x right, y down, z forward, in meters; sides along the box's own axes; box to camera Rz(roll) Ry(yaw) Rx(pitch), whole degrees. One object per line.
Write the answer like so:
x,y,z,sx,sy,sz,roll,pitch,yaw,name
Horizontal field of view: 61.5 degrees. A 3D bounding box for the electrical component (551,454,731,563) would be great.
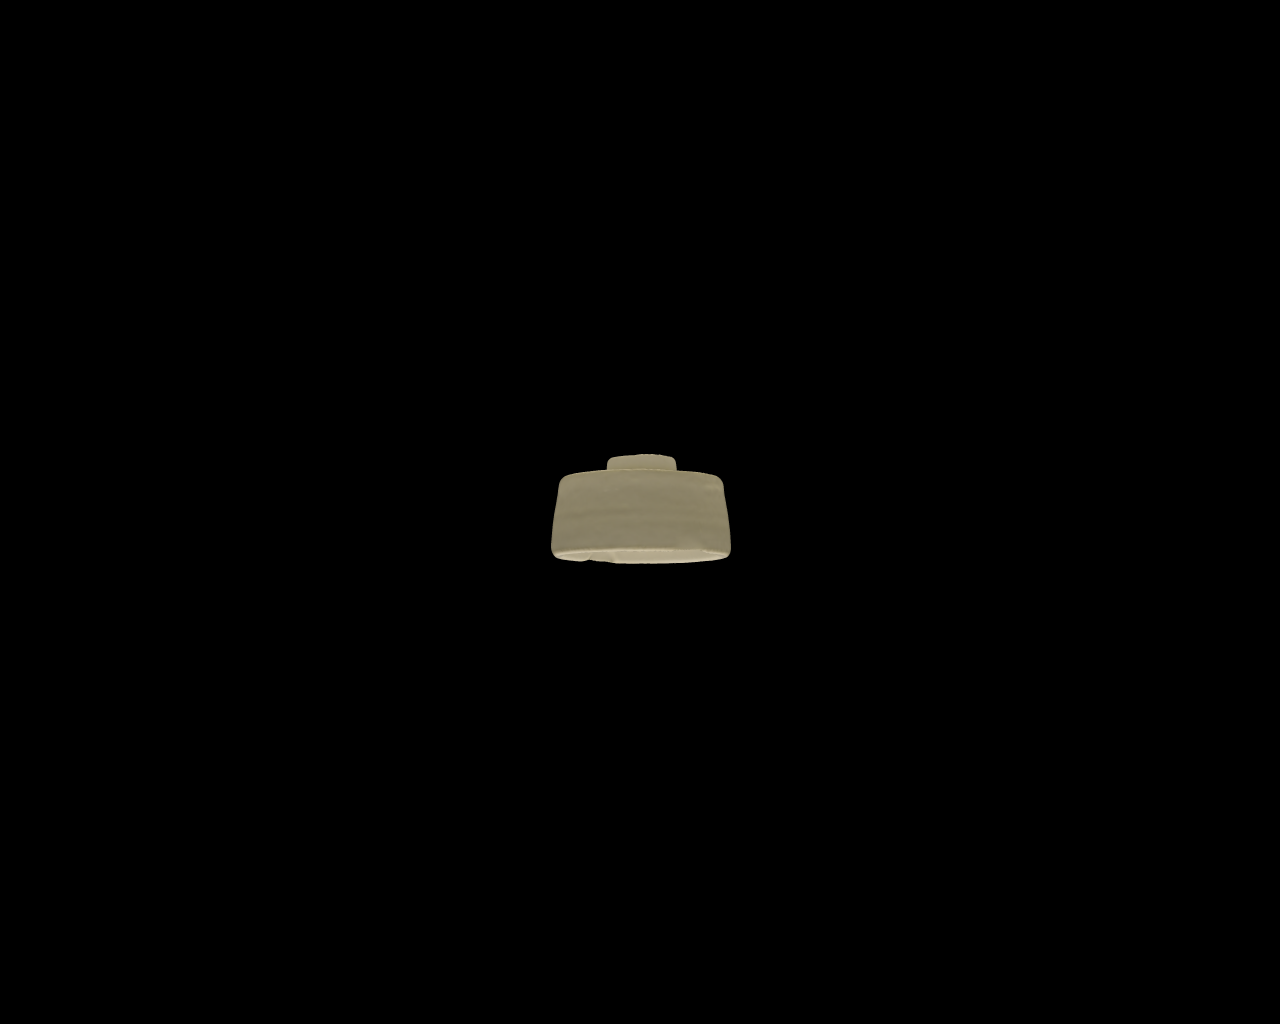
0.001,-0.003,0.650,0.108,0.060,0.108,0,-7,0,electrical component
